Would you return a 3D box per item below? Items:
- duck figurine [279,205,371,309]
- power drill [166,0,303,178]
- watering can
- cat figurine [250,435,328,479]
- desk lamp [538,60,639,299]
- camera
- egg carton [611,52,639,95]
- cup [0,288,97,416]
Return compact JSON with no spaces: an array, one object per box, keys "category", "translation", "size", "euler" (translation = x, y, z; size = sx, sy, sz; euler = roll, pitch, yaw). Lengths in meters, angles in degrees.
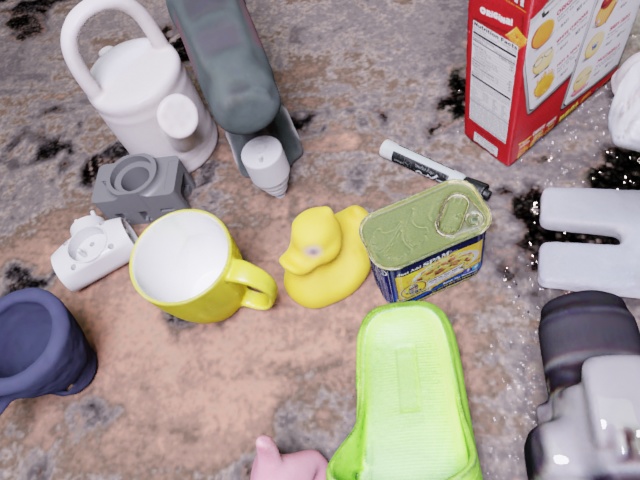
[{"category":"duck figurine","translation":[0.005,0.002,0.507],"size":[0.077,0.086,0.105],"euler":[36,73,28]},{"category":"power drill","translation":[-0.085,-0.167,0.554],"size":[0.075,0.209,0.229],"euler":[-23,58,-1]},{"category":"watering can","translation":[-0.176,-0.154,0.575],"size":[0.172,0.194,0.101],"euler":[19,66,22]},{"category":"cat figurine","translation":[-0.036,0.196,0.383],"size":[0.067,0.118,0.128],"euler":[-4,59,11]},{"category":"desk lamp","translation":[0.270,-0.039,0.395],"size":[0.202,0.214,0.118],"euler":[4,61,15]},{"category":"camera","translation":[0.212,0.102,0.393],"size":[0.143,0.101,0.137],"euler":[-4,59,10]},{"category":"egg carton","translation":[0.339,-0.119,0.513],"size":[0.107,0.069,0.150],"euler":[-23,58,-1]},{"category":"cup","translation":[-0.243,0.112,0.492],"size":[0.091,0.095,0.118],"euler":[13,64,19]}]
